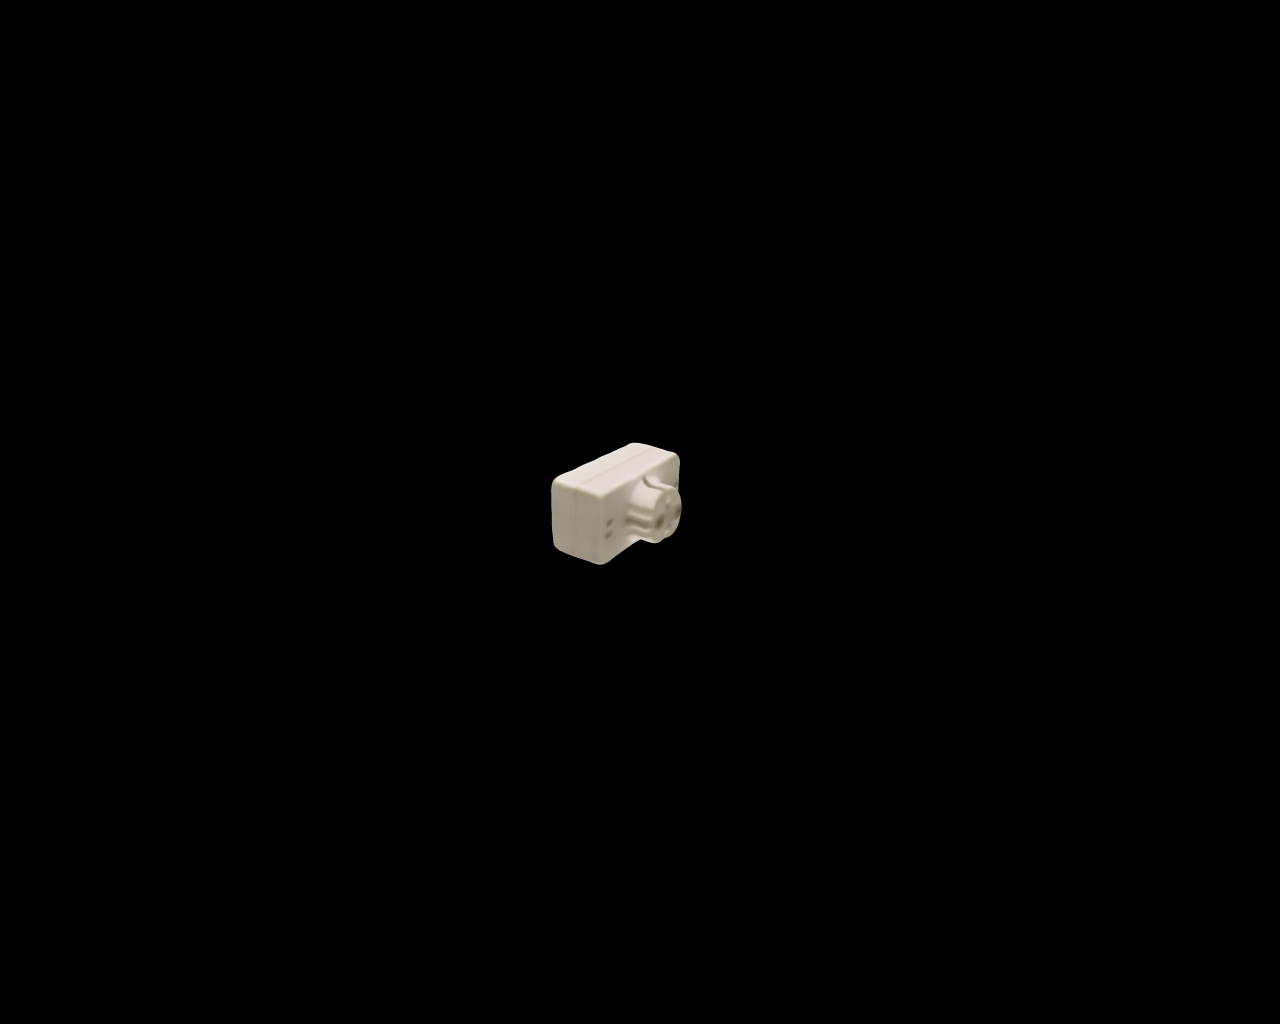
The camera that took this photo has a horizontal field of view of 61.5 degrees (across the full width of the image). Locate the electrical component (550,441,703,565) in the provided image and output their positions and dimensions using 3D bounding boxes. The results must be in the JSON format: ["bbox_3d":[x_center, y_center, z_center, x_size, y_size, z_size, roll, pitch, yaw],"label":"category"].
[{"bbox_3d":[0.001,-0.003,0.650,0.076,0.047,0.083,17,29,32],"label":"electrical component"}]
